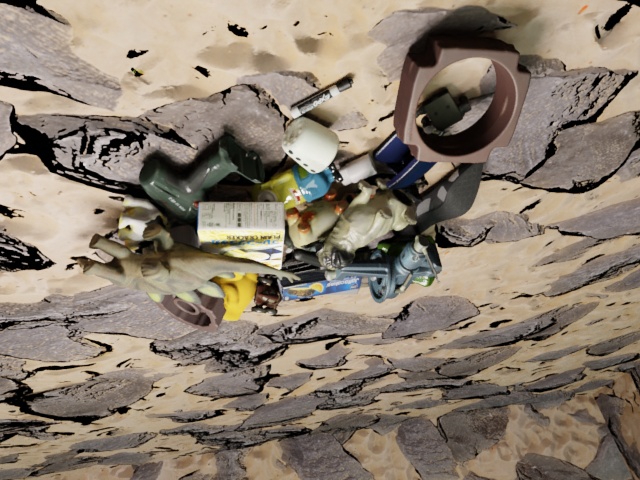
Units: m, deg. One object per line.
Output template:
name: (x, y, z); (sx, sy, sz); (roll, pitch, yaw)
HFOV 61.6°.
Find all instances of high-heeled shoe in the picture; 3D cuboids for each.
high-heeled shoe: (0.261, -0.097, 1.222); (0.086, 0.145, 0.248); (29, 101, -34)

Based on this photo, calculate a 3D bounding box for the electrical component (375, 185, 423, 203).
electrical component: (0.157, -0.087, 1.192); (0.119, 0.048, 0.074); (-30, 142, 22)

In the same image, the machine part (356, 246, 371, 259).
machine part: (0.063, 0.045, 1.363); (0.139, 0.039, 0.084); (-2, 135, -15)

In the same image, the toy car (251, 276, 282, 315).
toy car: (-0.126, 0.139, 1.337); (0.053, 0.089, 0.202); (12, 173, 7)

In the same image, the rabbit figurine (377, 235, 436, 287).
rabbit figurine: (0.225, 0.047, 1.340); (0.159, 0.121, 0.170); (-8, -173, 27)

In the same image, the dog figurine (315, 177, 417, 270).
dog figurine: (0.094, -0.021, 1.100); (0.172, 0.121, 0.190); (6, 134, -39)

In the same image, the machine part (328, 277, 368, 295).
machine part: (0.016, 0.106, 1.405); (0.243, 0.079, 0.079); (1, 144, -19)

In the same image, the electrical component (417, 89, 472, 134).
electrical component: (0.228, -0.236, 1.001); (0.102, 0.045, 0.078); (-34, 113, 24)

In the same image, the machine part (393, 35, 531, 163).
machine part: (0.234, -0.236, 0.912); (0.201, 0.087, 0.201); (0, 127, -10)

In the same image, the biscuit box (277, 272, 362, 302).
biscuit box: (0.000, 0.095, 1.312); (0.203, 0.063, 0.059); (-9, 138, -13)

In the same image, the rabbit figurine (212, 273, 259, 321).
rabbit figurine: (-0.237, 0.102, 1.277); (0.173, 0.122, 0.162); (23, 128, -36)

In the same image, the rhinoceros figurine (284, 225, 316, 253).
rhinoceros figurine: (-0.003, -0.004, 1.248); (0.190, 0.073, 0.112); (9, 152, -33)

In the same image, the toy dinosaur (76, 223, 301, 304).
toy dinosaur: (-0.276, 0.053, 1.027); (0.472, 0.105, 0.198); (0, 157, 24)

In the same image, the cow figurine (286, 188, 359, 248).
cow figurine: (0.022, -0.043, 1.145); (0.195, 0.086, 0.127); (-28, 150, -23)

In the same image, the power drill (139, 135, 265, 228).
power drill: (-0.208, -0.104, 1.029); (0.207, 0.086, 0.231); (-22, 146, 26)

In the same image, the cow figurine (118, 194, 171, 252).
cow figurine: (-0.350, -0.024, 1.079); (0.098, 0.068, 0.167); (9, 155, -13)

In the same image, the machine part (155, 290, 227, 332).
machine part: (-0.295, 0.138, 1.216); (0.179, 0.056, 0.179); (18, 146, 13)

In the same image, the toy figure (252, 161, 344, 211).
toy figure: (-0.048, -0.107, 1.064); (0.180, 0.089, 0.082); (-26, 105, 4)

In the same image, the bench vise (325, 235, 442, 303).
bench vise: (0.134, 0.064, 1.167); (0.241, 0.129, 0.223); (1, 159, -16)

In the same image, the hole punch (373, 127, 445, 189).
hole punch: (0.185, -0.156, 1.066); (0.115, 0.092, 0.142); (11, 136, -37)
